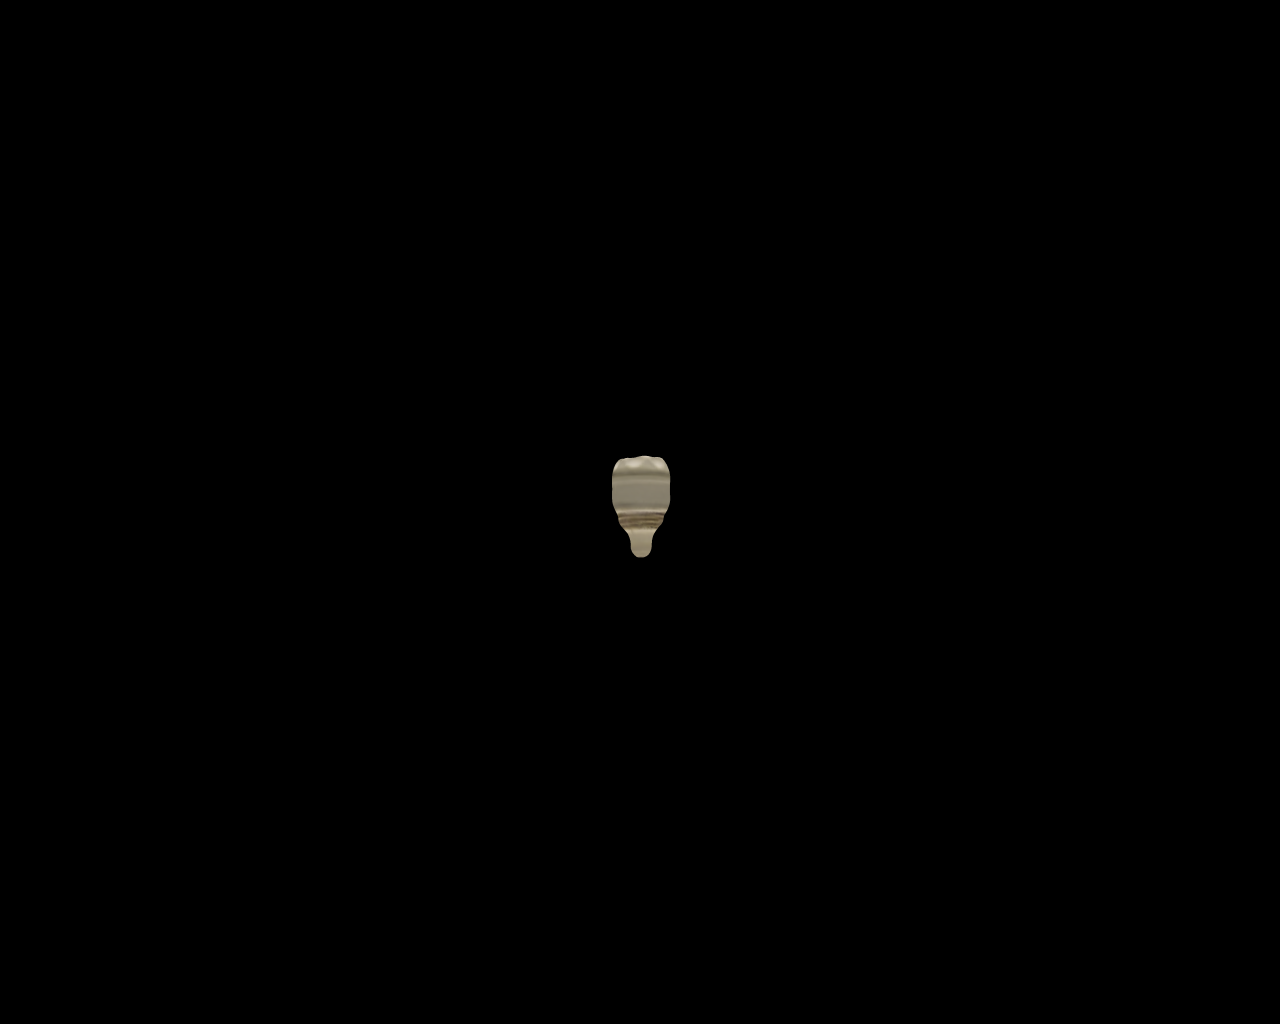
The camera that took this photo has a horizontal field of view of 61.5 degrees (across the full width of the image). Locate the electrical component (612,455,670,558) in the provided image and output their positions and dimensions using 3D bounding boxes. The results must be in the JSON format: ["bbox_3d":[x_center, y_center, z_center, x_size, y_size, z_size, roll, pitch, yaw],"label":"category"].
[{"bbox_3d":[0.001,-0.003,0.650,0.035,0.061,0.035,0,-3,0],"label":"electrical component"}]
